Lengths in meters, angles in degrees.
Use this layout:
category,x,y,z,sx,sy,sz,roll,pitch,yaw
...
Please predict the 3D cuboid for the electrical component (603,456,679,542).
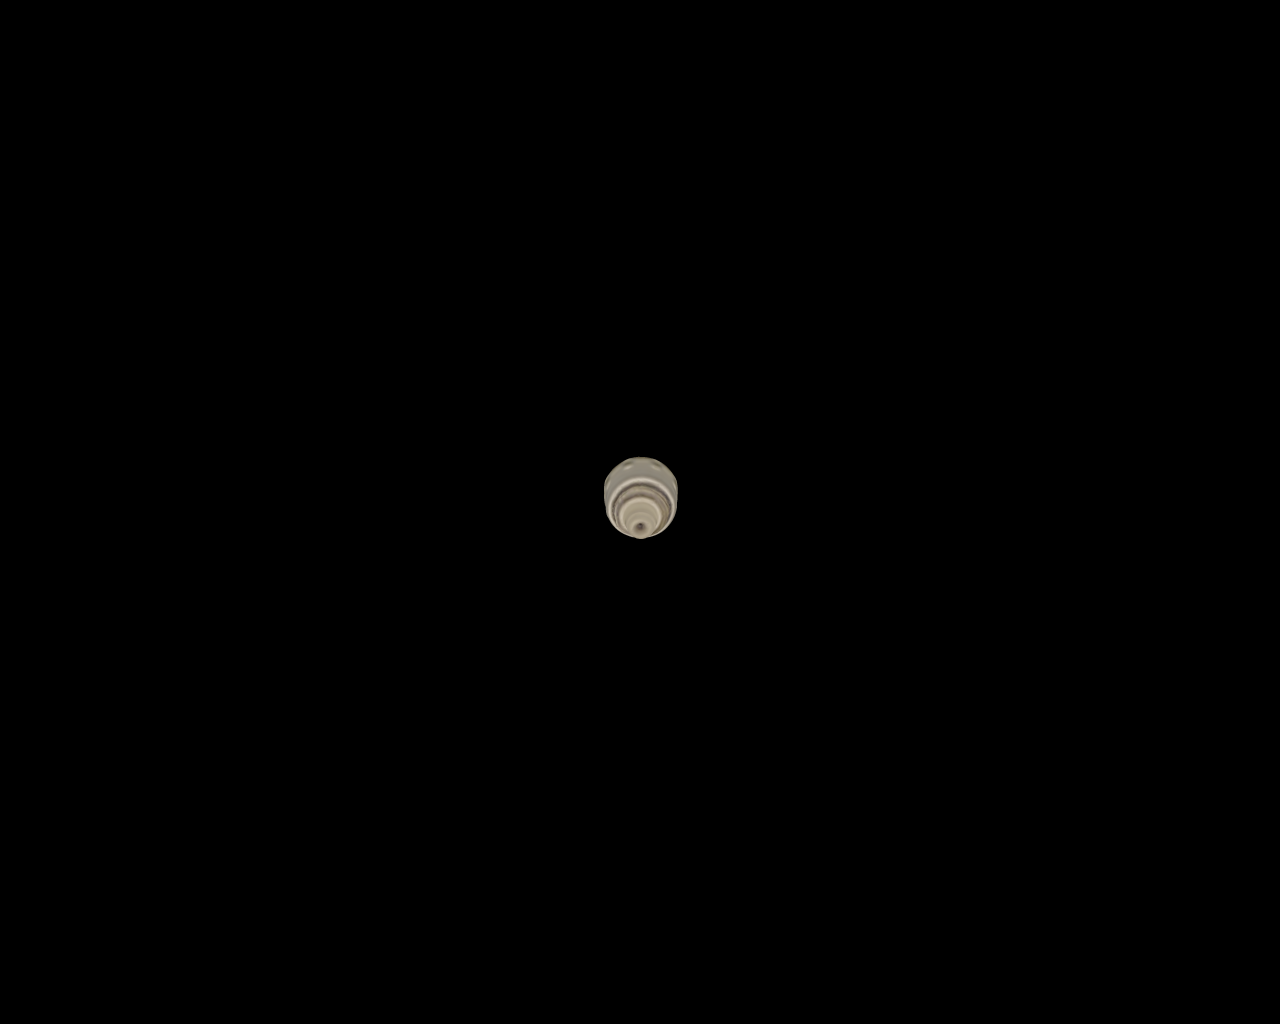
category,x,y,z,sx,sy,sz,roll,pitch,yaw
electrical component,0.001,-0.003,0.650,0.048,0.048,0.062,0,24,0
